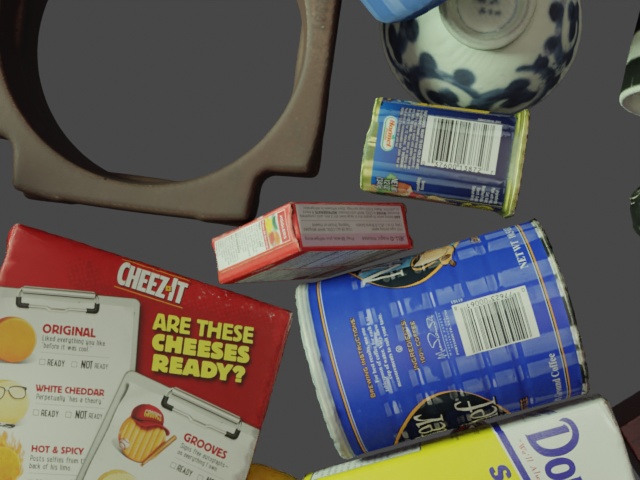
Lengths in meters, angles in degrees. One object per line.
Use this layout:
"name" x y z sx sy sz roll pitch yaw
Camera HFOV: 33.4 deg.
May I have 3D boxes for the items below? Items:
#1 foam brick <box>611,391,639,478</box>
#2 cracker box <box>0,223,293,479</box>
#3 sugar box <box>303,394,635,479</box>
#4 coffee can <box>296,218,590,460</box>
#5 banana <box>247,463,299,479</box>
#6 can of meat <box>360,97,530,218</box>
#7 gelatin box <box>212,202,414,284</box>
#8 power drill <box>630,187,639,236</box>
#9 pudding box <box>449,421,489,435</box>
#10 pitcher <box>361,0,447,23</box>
"foam brick" 0.212 0.106 0.615 0.078 0.051 0.053 -32 87 4
"cracker box" -0.125 0.120 0.590 0.164 0.072 0.213 19 75 -16
"sugar box" 0.086 0.153 0.590 0.176 0.048 0.093 -17 86 6
"coffee can" 0.067 0.056 0.602 0.140 0.103 0.103 -16 89 5
"banana" 0.011 0.219 0.632 0.069 0.037 0.198 -15 87 -31
"can of meat" 0.070 -0.047 0.602 0.084 0.102 0.057 9 91 7
"gelatin box" -0.004 0.001 0.601 0.073 0.089 0.030 -22 75 46
"power drill" 0.287 -0.008 0.587 0.187 0.057 0.184 -42 88 -7
"pudding box" 0.105 0.171 0.632 0.113 0.039 0.090 37 94 5
"pitcher" 0.013 -0.237 0.513 0.149 0.144 0.242 -25 110 41
